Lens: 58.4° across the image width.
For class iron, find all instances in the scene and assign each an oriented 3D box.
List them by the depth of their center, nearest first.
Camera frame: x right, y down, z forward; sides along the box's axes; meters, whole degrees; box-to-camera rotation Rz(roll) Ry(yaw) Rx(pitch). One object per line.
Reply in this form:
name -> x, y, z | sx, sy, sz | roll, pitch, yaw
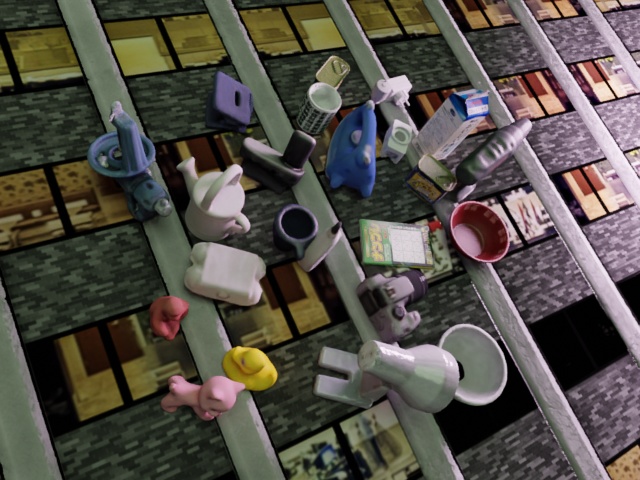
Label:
iron -> 0.093, -0.235, 1.313 | 0.119, 0.141, 0.258 | 14, 62, -14

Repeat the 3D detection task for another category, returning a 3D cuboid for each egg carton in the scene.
egg carton -> -0.182, 0.067, 1.105 | 0.150, 0.069, 0.107 | 15, 62, -14

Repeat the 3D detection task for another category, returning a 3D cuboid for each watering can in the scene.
watering can -> -0.203, -0.084, 1.095 | 0.173, 0.193, 0.101 | 24, 60, -9

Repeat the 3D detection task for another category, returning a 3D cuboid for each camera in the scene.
camera -> 0.171, 0.124, 1.198 | 0.137, 0.100, 0.143 | -22, 75, -28

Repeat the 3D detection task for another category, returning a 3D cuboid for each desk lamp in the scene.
desk lamp -> 0.118, 0.248, 1.053 | 0.203, 0.213, 0.118 | 17, 61, -13

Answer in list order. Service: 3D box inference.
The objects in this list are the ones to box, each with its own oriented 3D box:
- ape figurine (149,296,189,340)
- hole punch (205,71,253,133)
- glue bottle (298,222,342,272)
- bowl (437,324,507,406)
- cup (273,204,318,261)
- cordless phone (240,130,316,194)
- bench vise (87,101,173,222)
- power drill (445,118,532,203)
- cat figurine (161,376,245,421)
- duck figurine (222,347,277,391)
ape figurine -> -0.269, 0.130, 1.028 | 0.078, 0.092, 0.076 | -27, 78, -29
hole punch -> -0.195, -0.305, 1.263 | 0.101, 0.091, 0.108 | 6, 64, -18
glue bottle -> 0.011, 0.004, 1.150 | 0.037, 0.173, 0.078 | 46, 59, 4
bowl -> 0.300, 0.267, 1.197 | 0.168, 0.074, 0.167 | 9, 63, -17
cup -> -0.057, -0.002, 1.172 | 0.092, 0.094, 0.117 | -2, 67, -22
cordless phone -> -0.086, -0.192, 1.197 | 0.148, 0.185, 0.094 | 25, 60, -8
bench vise -> -0.335, -0.148, 1.059 | 0.207, 0.219, 0.122 | 34, 59, -3
power drill -> 0.381, -0.183, 1.362 | 0.075, 0.208, 0.230 | 48, 59, 5
cat figurine -> -0.199, 0.264, 0.978 | 0.128, 0.117, 0.067 | 15, 61, -14
duck figurine -> -0.122, 0.228, 1.043 | 0.104, 0.086, 0.077 | 31, 59, -5
